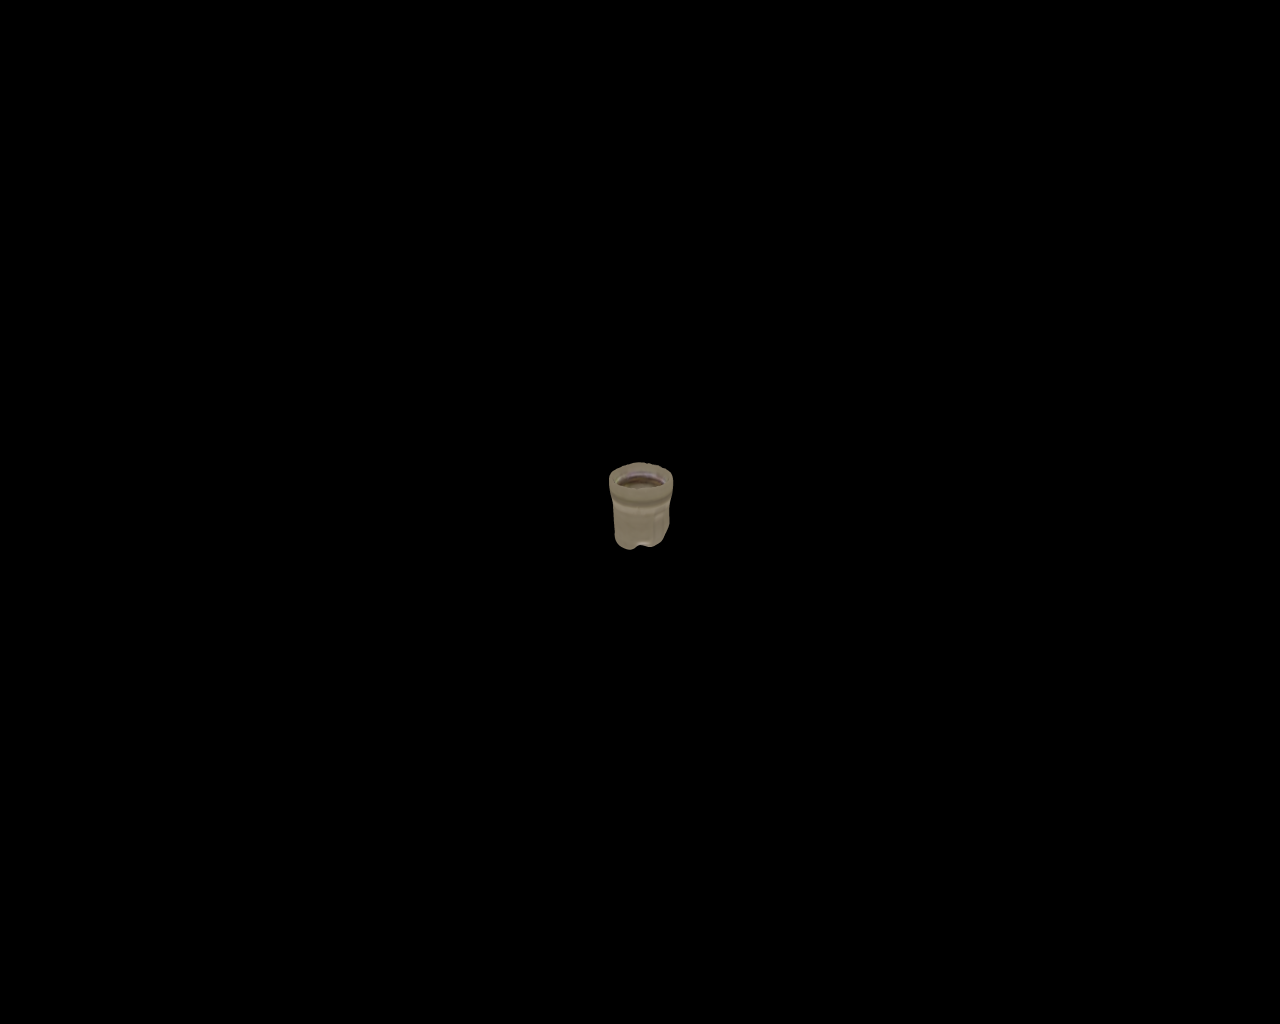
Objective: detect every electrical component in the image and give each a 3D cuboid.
[{"bbox_3d":[0.001,-0.003,0.650,0.040,0.046,0.040,0,28,0],"label":"electrical component"}]
